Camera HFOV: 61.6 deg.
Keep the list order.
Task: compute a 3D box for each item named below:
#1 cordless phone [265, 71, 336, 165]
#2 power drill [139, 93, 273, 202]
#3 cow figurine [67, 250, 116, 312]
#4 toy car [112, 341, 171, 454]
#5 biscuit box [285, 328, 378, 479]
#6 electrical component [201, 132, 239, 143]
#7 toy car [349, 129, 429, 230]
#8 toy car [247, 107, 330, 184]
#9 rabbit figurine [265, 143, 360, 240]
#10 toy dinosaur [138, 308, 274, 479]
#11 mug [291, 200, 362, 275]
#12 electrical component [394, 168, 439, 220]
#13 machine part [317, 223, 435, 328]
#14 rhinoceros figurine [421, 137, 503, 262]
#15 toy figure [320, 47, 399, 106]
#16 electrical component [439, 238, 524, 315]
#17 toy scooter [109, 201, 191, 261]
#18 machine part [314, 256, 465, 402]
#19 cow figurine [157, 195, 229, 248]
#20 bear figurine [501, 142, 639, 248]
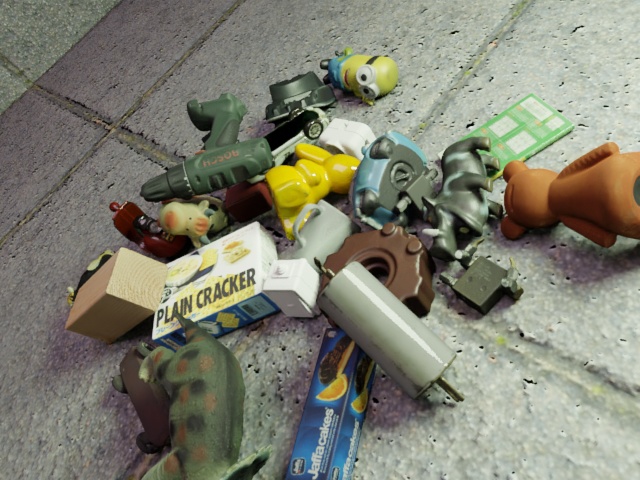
[{"bbox_3d":[-0.046,-0.237,1.100,0.147,0.088,0.184,-10,62,27],"label":"cordless phone"},{"bbox_3d":[-0.204,-0.166,0.957,0.232,0.085,0.207,-12,45,4],"label":"power drill"},{"bbox_3d":[-0.450,0.096,1.072,0.167,0.098,0.068,-41,49,-2],"label":"cow figurine"},{"bbox_3d":[-0.271,0.245,0.857,0.089,0.053,0.202,-57,44,5],"label":"toy car"},{"bbox_3d":[0.020,0.213,0.678,0.063,0.059,0.203,-4,54,32],"label":"biscuit box"},{"bbox_3d":[-0.178,-0.172,1.095,0.058,0.114,0.134,-40,45,-3],"label":"electrical component"},{"bbox_3d":[0.098,-0.085,0.855,0.103,0.109,0.161,-3,63,61],"label":"toy car"},{"bbox_3d":[-0.072,-0.183,1.016,0.202,0.056,0.074,-37,49,-10],"label":"toy car"},{"bbox_3d":[-0.003,-0.097,0.936,0.173,0.121,0.162,-21,35,-1],"label":"rabbit figurine"},{"bbox_3d":[-0.148,0.218,0.697,0.192,0.131,0.405,-33,51,24],"label":"toy dinosaur"},{"bbox_3d":[-0.002,-0.003,0.846,0.081,0.109,0.107,34,91,41],"label":"mug"},{"bbox_3d":[0.155,-0.063,0.813,0.094,0.063,0.021,-44,18,-19],"label":"electrical component"},{"bbox_3d":[0.078,0.060,0.769,0.179,0.056,0.179,-19,47,22],"label":"machine part"},{"bbox_3d":[0.197,-0.061,0.763,0.112,0.073,0.190,-1,62,31],"label":"rhinoceros figurine"},{"bbox_3d":[0.078,-0.338,1.083,0.089,0.082,0.180,-50,42,-8],"label":"toy figure"},{"bbox_3d":[0.210,0.047,0.696,0.078,0.045,0.102,-40,42,-3],"label":"electrical component"},{"bbox_3d":[-0.349,-0.025,1.075,0.184,0.135,0.075,14,63,40],"label":"toy scooter"},{"bbox_3d":[0.079,0.108,0.657,0.243,0.079,0.079,42,83,15],"label":"machine part"},{"bbox_3d":[-0.228,-0.040,0.985,0.127,0.195,0.085,14,98,15],"label":"cow figurine"},{"bbox_3d":[0.327,-0.050,0.668,0.196,0.132,0.120,178,94,-69],"label":"bear figurine"}]
